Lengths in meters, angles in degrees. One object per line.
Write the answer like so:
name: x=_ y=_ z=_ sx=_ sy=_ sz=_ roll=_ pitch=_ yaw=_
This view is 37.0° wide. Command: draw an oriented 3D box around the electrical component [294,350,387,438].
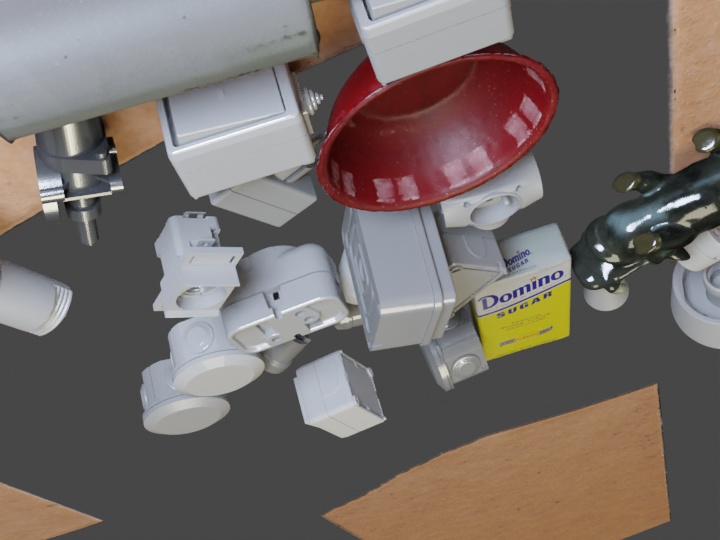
electrical component: x=-0.020 y=0.131 z=1.099 sx=0.061 sy=0.061 sz=0.096 roll=-25 pitch=152 yaw=15

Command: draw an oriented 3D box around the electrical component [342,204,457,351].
electrical component: x=0.028 y=-0.004 z=0.814 sx=0.057 sy=0.113 sz=0.078 roll=-8 pitch=152 yaw=-11

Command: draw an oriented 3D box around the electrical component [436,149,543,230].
electrical component: x=0.098 y=-0.056 z=0.831 sx=0.077 sy=0.044 sz=0.079 roll=-17 pitch=153 yaw=1

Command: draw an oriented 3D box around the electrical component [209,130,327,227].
electrical component: x=-0.054 y=-0.073 z=0.707 sx=0.077 sy=0.047 sz=0.066 roll=-33 pitch=149 yaw=29

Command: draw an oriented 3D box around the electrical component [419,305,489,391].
electrical component: x=0.085 y=0.071 z=1.029 sx=0.051 sy=0.080 sz=0.080 roll=-23 pitch=153 yaw=-1

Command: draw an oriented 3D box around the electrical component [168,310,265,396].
electrical component: x=-0.127 y=0.074 z=0.941 sx=0.080 sy=0.051 sz=0.080 roll=-13 pitch=153 yaw=-7

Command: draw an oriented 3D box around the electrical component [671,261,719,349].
electrical component: x=0.360 y=0.017 z=1.059 sx=0.108 sy=0.108 sz=0.060 roll=-21 pitch=147 yaw=8

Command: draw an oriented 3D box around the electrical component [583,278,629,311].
electrical component: x=0.235 y=0.006 z=1.035 sx=0.044 sy=0.044 sz=0.065 roll=-20 pitch=149 yaw=5

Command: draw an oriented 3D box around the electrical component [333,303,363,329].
electrical component: x=0.004 y=0.031 z=0.954 sx=0.061 sy=0.035 sz=0.035 roll=-13 pitch=153 yaw=-14

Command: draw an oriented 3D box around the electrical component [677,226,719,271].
electrical component: x=0.320 y=-0.031 z=0.999 sx=0.055 sy=0.055 sz=0.047 roll=3 pitch=151 yaw=-34

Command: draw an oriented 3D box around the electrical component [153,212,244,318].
electrical component: x=-0.121 y=-0.004 z=0.781 sx=0.042 sy=0.063 sz=0.081 roll=-1 pitch=149 yaw=-32

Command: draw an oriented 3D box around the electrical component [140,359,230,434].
electrical component: x=-0.165 y=0.117 z=1.001 sx=0.080 sy=0.051 sz=0.080 roll=-13 pitch=153 yaw=-7

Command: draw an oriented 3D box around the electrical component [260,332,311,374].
electrical component: x=-0.070 y=0.065 z=0.971 sx=0.040 sy=0.040 sz=0.046 roll=10 pitch=138 yaw=-42

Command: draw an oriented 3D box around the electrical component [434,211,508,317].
electrical component: x=0.063 y=-0.003 z=0.894 sx=0.062 sy=0.061 sz=0.096 roll=6 pitch=146 yaw=-38

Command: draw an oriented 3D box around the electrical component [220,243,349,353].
electrical component: x=-0.064 y=0.020 z=0.864 sx=0.095 sy=0.059 sz=0.053 roll=-21 pitch=153 yaw=7

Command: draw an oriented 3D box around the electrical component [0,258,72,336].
electrical component: x=-0.244 y=0.021 z=0.780 sx=0.043 sy=0.043 sz=0.081 roll=-27 pitch=152 yaw=19

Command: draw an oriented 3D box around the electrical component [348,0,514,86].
electrical component: x=0.041 y=-0.156 z=0.588 sx=0.096 sy=0.061 sz=0.061 roll=-19 pitch=153 yaw=5

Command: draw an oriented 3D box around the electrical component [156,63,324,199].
electrical component: x=-0.070 y=-0.094 z=0.641 sx=0.096 sy=0.061 sz=0.061 roll=-17 pitch=153 yaw=1

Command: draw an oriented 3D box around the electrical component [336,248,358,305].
electrical component: x=0.000 y=0.000 z=0.888 sx=0.040 sy=0.040 sz=0.046 roll=-8 pitch=146 yaw=-17
